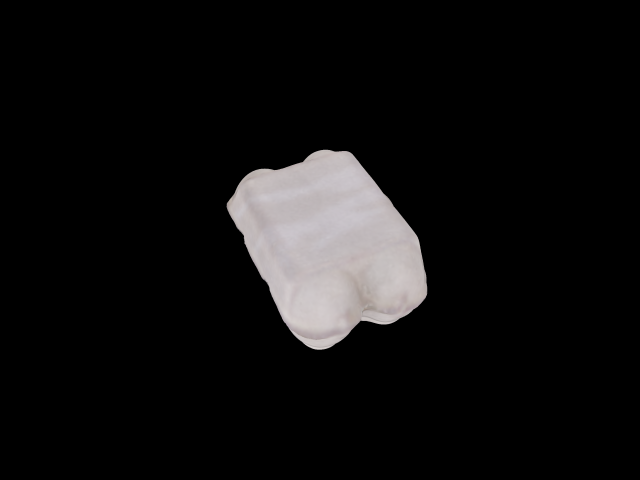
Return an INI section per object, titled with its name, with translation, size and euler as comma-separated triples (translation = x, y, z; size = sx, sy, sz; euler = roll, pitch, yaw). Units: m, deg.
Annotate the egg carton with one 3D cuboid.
[egg carton]
translation = 0.004, 0.001, 0.400
size = 0.107, 0.069, 0.150
euler = -20, 50, -17
